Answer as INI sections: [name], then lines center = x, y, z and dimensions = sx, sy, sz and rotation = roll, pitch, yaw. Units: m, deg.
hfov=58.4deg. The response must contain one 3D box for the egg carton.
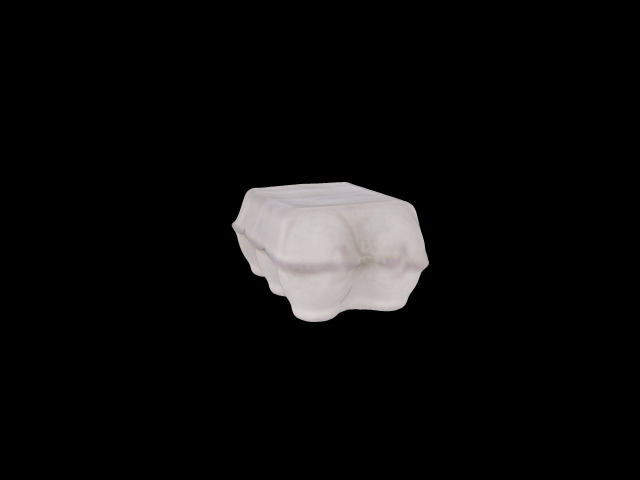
[egg carton]
center = 0.004, 0.001, 0.400
dimensions = 0.107, 0.069, 0.150
rotation = -6, 15, -23
